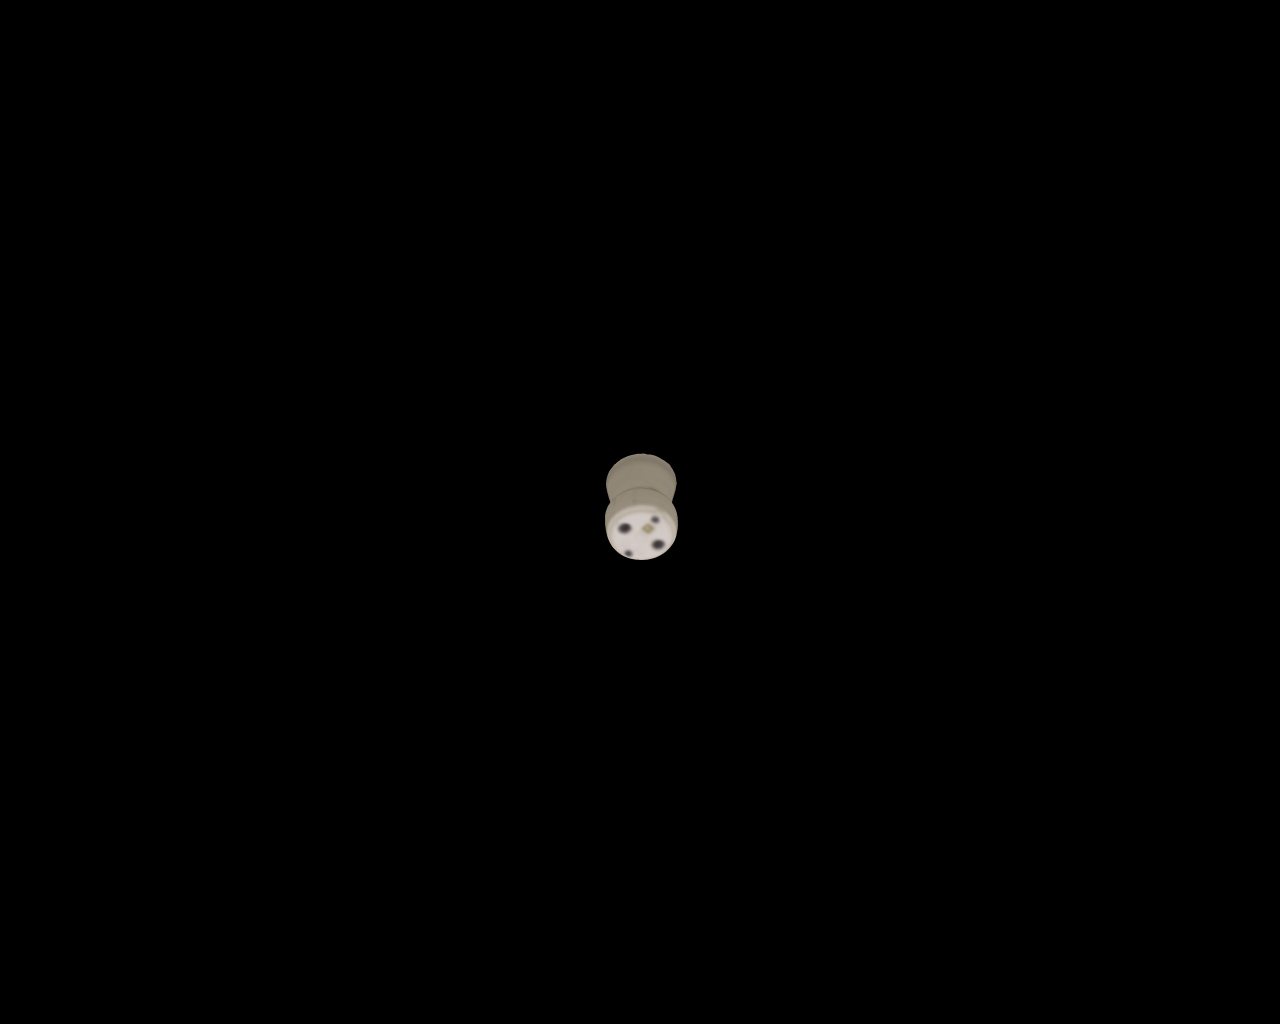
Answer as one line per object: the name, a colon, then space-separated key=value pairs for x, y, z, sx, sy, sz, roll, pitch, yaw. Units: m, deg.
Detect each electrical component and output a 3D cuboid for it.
electrical component: x=0.001 y=-0.003 z=0.650 sx=0.045 sy=0.044 sz=0.055 roll=0 pitch=38 yaw=0
